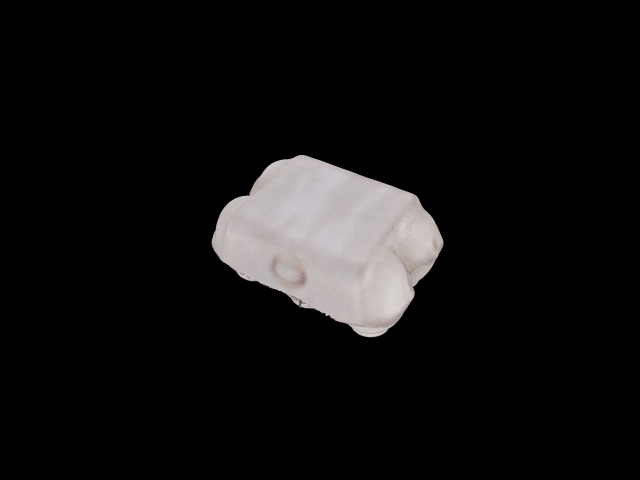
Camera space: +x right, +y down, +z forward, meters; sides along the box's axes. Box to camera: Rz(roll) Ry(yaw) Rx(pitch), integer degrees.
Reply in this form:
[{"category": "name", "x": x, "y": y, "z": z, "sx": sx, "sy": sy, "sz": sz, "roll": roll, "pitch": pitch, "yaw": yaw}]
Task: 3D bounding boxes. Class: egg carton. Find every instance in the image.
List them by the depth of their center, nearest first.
[{"category": "egg carton", "x": 0.004, "y": 0.001, "z": 0.400, "sx": 0.150, "sy": 0.069, "sz": 0.107, "roll": 22, "pitch": 49, "yaw": 21}]
